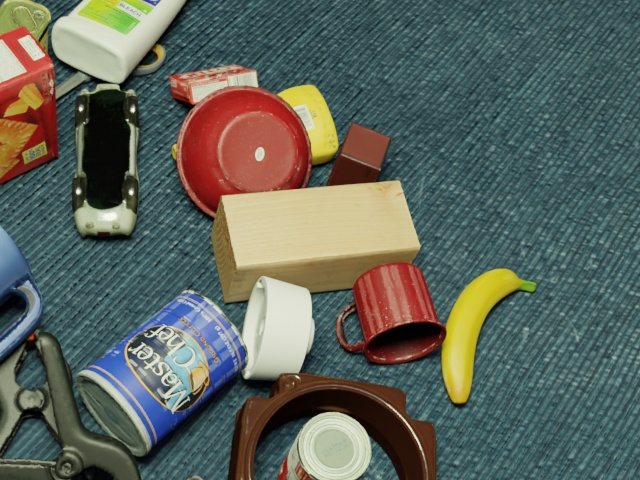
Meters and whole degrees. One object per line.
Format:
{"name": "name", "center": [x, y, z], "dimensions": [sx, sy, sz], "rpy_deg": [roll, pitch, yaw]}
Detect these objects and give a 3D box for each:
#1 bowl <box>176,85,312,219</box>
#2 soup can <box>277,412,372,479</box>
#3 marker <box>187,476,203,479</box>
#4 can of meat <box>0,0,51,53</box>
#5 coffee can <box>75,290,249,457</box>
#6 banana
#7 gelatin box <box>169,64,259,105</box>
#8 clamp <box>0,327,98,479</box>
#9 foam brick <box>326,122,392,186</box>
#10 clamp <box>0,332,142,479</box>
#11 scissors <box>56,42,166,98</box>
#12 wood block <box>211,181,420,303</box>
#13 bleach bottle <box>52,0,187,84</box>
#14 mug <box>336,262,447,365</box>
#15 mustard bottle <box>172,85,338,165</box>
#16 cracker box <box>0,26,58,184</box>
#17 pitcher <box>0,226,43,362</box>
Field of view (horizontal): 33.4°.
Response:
{"name": "bowl", "center": [-0.077, -0.096, 1.193], "dimensions": [0.162, 0.055, 0.162], "rpy_deg": [0, 91, -19]}
{"name": "soup can", "center": [0.003, 0.203, 0.954], "dimensions": [0.068, 0.102, 0.068], "rpy_deg": [6, 59, -10]}
{"name": "marker", "center": [-0.121, 0.244, 0.989], "dimensions": [0.020, 0.121, 0.020], "rpy_deg": [6, 58, -10]}
{"name": "can of meat", "center": [-0.351, -0.213, 1.231], "dimensions": [0.057, 0.084, 0.102], "rpy_deg": [19, 57, -2]}
{"name": "coffee can", "center": [-0.156, 0.131, 1.060], "dimensions": [0.103, 0.103, 0.140], "rpy_deg": [43, 59, 13]}
{"name": "banana", "center": [0.178, 0.094, 1.202], "dimensions": [0.069, 0.037, 0.197], "rpy_deg": [34, 58, 9]}
{"name": "gelatin box", "center": [-0.128, -0.188, 1.278], "dimensions": [0.089, 0.030, 0.073], "rpy_deg": [-14, 19, -22]}
{"name": "clamp", "center": [-0.292, 0.168, 1.045], "dimensions": [0.120, 0.039, 0.171], "rpy_deg": [-7, 64, -23]}
{"name": "foam brick", "center": [0.045, -0.089, 1.257], "dimensions": [0.053, 0.078, 0.051], "rpy_deg": [21, 56, -3]}
{"name": "clamp", "center": [-0.234, 0.198, 0.996], "dimensions": [0.210, 0.036, 0.164], "rpy_deg": [35, 86, -8]}
{"name": "scissors", "center": [-0.261, -0.196, 1.284], "dimensions": [0.096, 0.016, 0.201], "rpy_deg": [27, 57, 4]}
{"name": "wood block", "center": [-0.008, 0.002, 1.182], "dimensions": [0.205, 0.090, 0.091], "rpy_deg": [-6, 61, -17]}
{"name": "bleach bottle", "center": [-0.222, -0.302, 1.312], "dimensions": [0.102, 0.068, 0.250], "rpy_deg": [25, 53, 4]}
{"name": "mug", "center": [0.072, 0.082, 1.162], "dimensions": [0.117, 0.093, 0.081], "rpy_deg": [-24, 56, 14]}
{"name": "mustard bottle", "center": [-0.081, -0.121, 1.256], "dimensions": [0.191, 0.058, 0.096], "rpy_deg": [-14, 74, -21]}
{"name": "cracker box", "center": [-0.381, -0.110, 1.115], "dimensions": [0.213, 0.164, 0.072], "rpy_deg": [-32, 69, -28]}
{"name": "pitcher", "center": [-0.397, 0.078, 1.023], "dimensions": [0.149, 0.145, 0.242], "rpy_deg": [11, 50, 43]}
